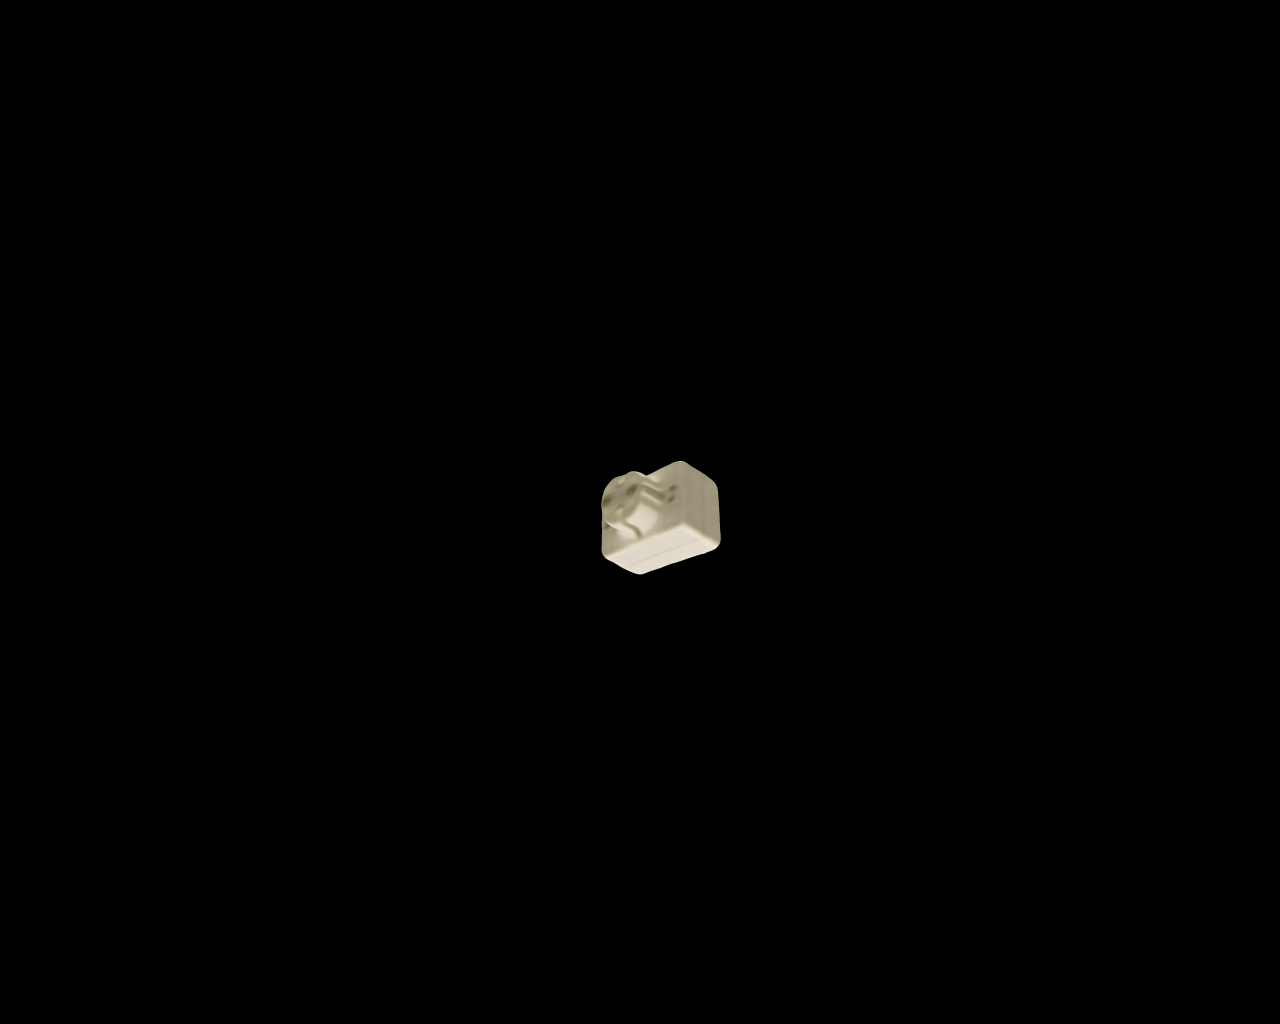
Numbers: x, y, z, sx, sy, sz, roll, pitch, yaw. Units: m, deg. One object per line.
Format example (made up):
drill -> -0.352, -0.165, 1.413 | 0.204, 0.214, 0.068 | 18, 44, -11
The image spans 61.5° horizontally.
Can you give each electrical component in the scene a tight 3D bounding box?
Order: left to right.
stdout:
electrical component -> 0.001, -0.003, 0.650 | 0.065, 0.047, 0.076 | -22, -36, 34
